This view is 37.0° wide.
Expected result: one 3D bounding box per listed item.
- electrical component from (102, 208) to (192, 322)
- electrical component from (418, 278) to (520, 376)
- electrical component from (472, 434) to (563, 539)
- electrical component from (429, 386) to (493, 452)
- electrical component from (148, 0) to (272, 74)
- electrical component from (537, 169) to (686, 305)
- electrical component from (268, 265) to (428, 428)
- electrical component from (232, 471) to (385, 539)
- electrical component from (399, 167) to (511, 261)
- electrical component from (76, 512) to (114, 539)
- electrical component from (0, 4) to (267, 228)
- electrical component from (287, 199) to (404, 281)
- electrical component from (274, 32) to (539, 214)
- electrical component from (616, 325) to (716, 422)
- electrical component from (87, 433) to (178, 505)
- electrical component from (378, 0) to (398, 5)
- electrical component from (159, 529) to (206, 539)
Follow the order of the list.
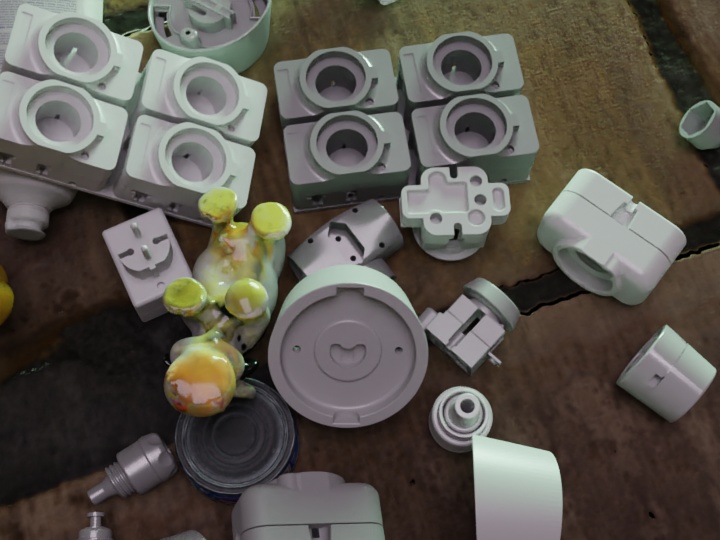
[{"bbox_3d":[-0.153,-0.010,0.776,0.047,0.076,0.065,-24,72,-10],"label":"electrical component"},{"bbox_3d":[0.083,0.039,0.779,0.066,0.048,0.055,41,82,13],"label":"electrical component"},{"bbox_3d":[0.095,0.160,0.706,0.064,0.099,0.099,7,70,-5],"label":"electrical component"},{"bbox_3d":[0.071,0.101,0.746,0.043,0.062,0.043,1,70,-1],"label":"electrical component"},{"bbox_3d":[-0.118,-0.203,0.854,0.099,0.064,0.099,0,70,-1],"label":"electrical component"},{"bbox_3d":[0.183,-0.021,0.798,0.095,0.053,0.059,36,73,12],"label":"electrical component"},{"bbox_3d":[-0.009,0.048,0.750,0.108,0.060,0.108,-1,111,-2],"label":"electrical component"},{"bbox_3d":[-0.035,0.171,0.711,0.095,0.053,0.059,3,58,-19],"label":"electrical component"},{"bbox_3d":[0.068,-0.040,0.801,0.078,0.057,0.058,-2,70,-2],"label":"electrical component"},{"bbox_3d":[-0.177,0.202,0.717,0.040,0.040,0.078,-3,70,-2],"label":"electrical component"},{"bbox_3d":[-0.169,-0.110,0.785,0.186,0.060,0.105,16,69,-20],"label":"electrical component"},{"bbox_3d":[0.000,0.000,0.793,0.077,0.043,0.079,-35,78,-11],"label":"electrical component"},{"bbox_3d":[0.033,-0.115,0.827,0.186,0.060,0.105,-8,70,-4],"label":"electrical component"},{"bbox_3d":[0.218,0.075,0.764,0.047,0.055,0.055,40,74,9],"label":"electrical component"},{"bbox_3d":[-0.159,0.141,0.743,0.061,0.035,0.035,-32,73,-9],"label":"electrical component"},{"bbox_3d":[0.011,-0.265,0.877,0.058,0.078,0.057,-25,51,-9],"label":"electrical component"},{"bbox_3d":[-0.091,0.236,0.700,0.074,0.052,0.138,-10,70,-38],"label":"electrical component"}]
